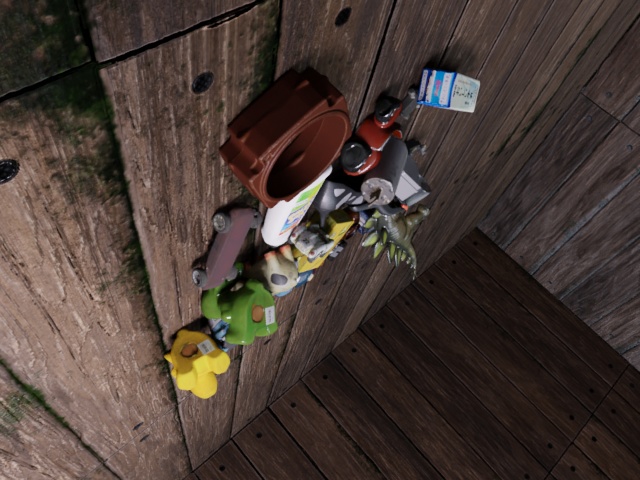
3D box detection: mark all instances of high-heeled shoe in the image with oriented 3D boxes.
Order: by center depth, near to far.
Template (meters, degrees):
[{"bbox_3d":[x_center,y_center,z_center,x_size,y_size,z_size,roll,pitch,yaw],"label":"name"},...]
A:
[{"bbox_3d":[0.055,-0.130,1.163,0.249,0.086,0.145,-52,161,-39],"label":"high-heeled shoe"}]

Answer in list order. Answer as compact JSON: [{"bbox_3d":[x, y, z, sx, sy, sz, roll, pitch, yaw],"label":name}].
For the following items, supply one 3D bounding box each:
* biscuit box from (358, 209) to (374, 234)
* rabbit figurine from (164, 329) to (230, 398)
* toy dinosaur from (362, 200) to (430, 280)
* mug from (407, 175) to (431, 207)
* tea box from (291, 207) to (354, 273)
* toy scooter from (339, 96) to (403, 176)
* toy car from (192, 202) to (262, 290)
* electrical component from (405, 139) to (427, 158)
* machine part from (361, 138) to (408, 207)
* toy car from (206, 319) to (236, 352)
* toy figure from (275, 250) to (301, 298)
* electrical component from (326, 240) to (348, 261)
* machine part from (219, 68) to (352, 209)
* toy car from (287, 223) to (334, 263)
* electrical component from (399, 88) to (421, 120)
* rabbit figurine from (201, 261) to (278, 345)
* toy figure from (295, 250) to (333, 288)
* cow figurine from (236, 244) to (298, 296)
[{"bbox_3d":[0.165,-0.074,1.581,0.202,0.063,0.059,-20,150,-55],"label":"biscuit box"},{"bbox_3d":[-0.291,0.295,1.236,0.122,0.163,0.173,-37,140,-28],"label":"rabbit figurine"},{"bbox_3d":[0.211,-0.031,1.505,0.198,0.105,0.470,-59,139,-9],"label":"toy dinosaur"},{"bbox_3d":[0.272,-0.141,1.644,0.107,0.081,0.109,-44,172,32],"label":"mug"},{"bbox_3d":[-0.003,-0.004,1.347,0.169,0.068,0.098,-52,162,26],"label":"tea box"},{"bbox_3d":[0.120,-0.213,1.134,0.183,0.075,0.135,-55,162,17],"label":"toy scooter"},{"bbox_3d":[-0.179,0.013,1.003,0.089,0.053,0.202,-17,144,-48],"label":"toy car"},{"bbox_3d":[0.235,-0.228,1.408,0.102,0.045,0.078,-24,152,-49],"label":"electrical component"},{"bbox_3d":[0.147,-0.156,1.208,0.079,0.079,0.243,-61,-178,44],"label":"machine part"},{"bbox_3d":[-0.220,0.202,1.266,0.109,0.103,0.161,-35,171,-20],"label":"toy car"},{"bbox_3d":[-0.102,0.087,1.310,0.180,0.089,0.082,118,-20,-66],"label":"toy figure"},{"bbox_3d":[0.036,0.020,1.534,0.075,0.048,0.119,-45,162,5],"label":"electrical component"},{"bbox_3d":[-0.046,-0.155,0.858,0.201,0.087,0.201,-44,163,-5],"label":"machine part"},{"bbox_3d":[-0.016,0.002,1.185,0.056,0.073,0.201,-48,174,10],"label":"toy car"},{"bbox_3d":[0.198,-0.301,1.189,0.063,0.021,0.094,-46,164,7],"label":"electrical component"},{"bbox_3d":[-0.192,0.131,1.123,0.121,0.170,0.159,-27,115,-50],"label":"rabbit figurine"},{"bbox_3d":[-0.028,0.059,1.450,0.154,0.064,0.058,-47,-161,-7],"label":"toy figure"},{"bbox_3d":[-0.123,0.098,1.195,0.195,0.127,0.085,-26,176,41],"label":"cow figurine"}]
